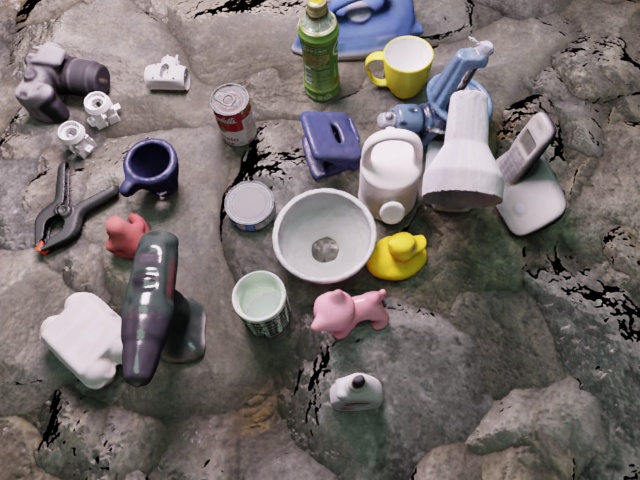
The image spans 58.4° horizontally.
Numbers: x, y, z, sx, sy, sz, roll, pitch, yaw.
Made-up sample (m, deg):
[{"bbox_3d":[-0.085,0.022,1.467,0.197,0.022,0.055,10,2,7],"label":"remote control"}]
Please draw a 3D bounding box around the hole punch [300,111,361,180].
[{"bbox_3d":[0.020,-0.178,1.012,0.101,0.091,0.108,-16,67,-5],"label":"hole punch"}]

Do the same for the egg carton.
[{"bbox_3d":[-0.357,0.154,0.894,0.150,0.069,0.107,36,72,16],"label":"egg carton"}]

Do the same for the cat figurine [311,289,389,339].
[{"bbox_3d":[0.044,0.104,0.873,0.128,0.118,0.067,-17,66,-5],"label":"cat figurine"}]

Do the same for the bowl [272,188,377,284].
[{"bbox_3d":[0.009,0.003,0.942,0.167,0.075,0.167,-1,66,2],"label":"bowl"}]

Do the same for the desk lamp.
[{"bbox_3d":[0.220,-0.122,0.912,0.118,0.214,0.203,5,67,5],"label":"desk lamp"}]

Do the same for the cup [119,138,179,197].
[{"bbox_3d":[-0.290,-0.105,0.991,0.091,0.095,0.118,33,72,16],"label":"cup"}]

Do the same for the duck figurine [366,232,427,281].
[{"bbox_3d":[0.124,0.018,0.924,0.104,0.086,0.077,-12,66,-3],"label":"duck figurine"}]

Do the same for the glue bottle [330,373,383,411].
[{"bbox_3d":[0.051,0.209,0.796,0.078,0.173,0.037,-7,66,0],"label":"glue bottle"}]

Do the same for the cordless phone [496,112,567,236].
[{"bbox_3d":[0.342,-0.103,0.914,0.094,0.185,0.147,-19,67,-6],"label":"cordless phone"}]

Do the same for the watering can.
[{"bbox_3d":[0.116,-0.109,0.921,0.101,0.194,0.172,-19,67,-6],"label":"watering can"}]

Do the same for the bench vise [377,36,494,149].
[{"bbox_3d":[0.207,-0.228,0.956,0.207,0.220,0.121,-31,68,-11],"label":"bench vise"}]

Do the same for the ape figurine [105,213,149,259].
[{"bbox_3d":[-0.325,-0.011,0.952,0.078,0.092,0.076,-36,69,-12],"label":"ape figurine"}]

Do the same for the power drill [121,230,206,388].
[{"bbox_3d":[-0.226,0.113,0.830,0.075,0.208,0.229,-5,66,1],"label":"power drill"}]

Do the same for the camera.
[{"bbox_3d":[-0.482,-0.304,1.082,0.136,0.101,0.143,10,67,7],"label":"camera"}]

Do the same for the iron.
[{"bbox_3d":[0.067,-0.432,1.094,0.258,0.141,0.118,-13,66,-3],"label":"iron"}]
